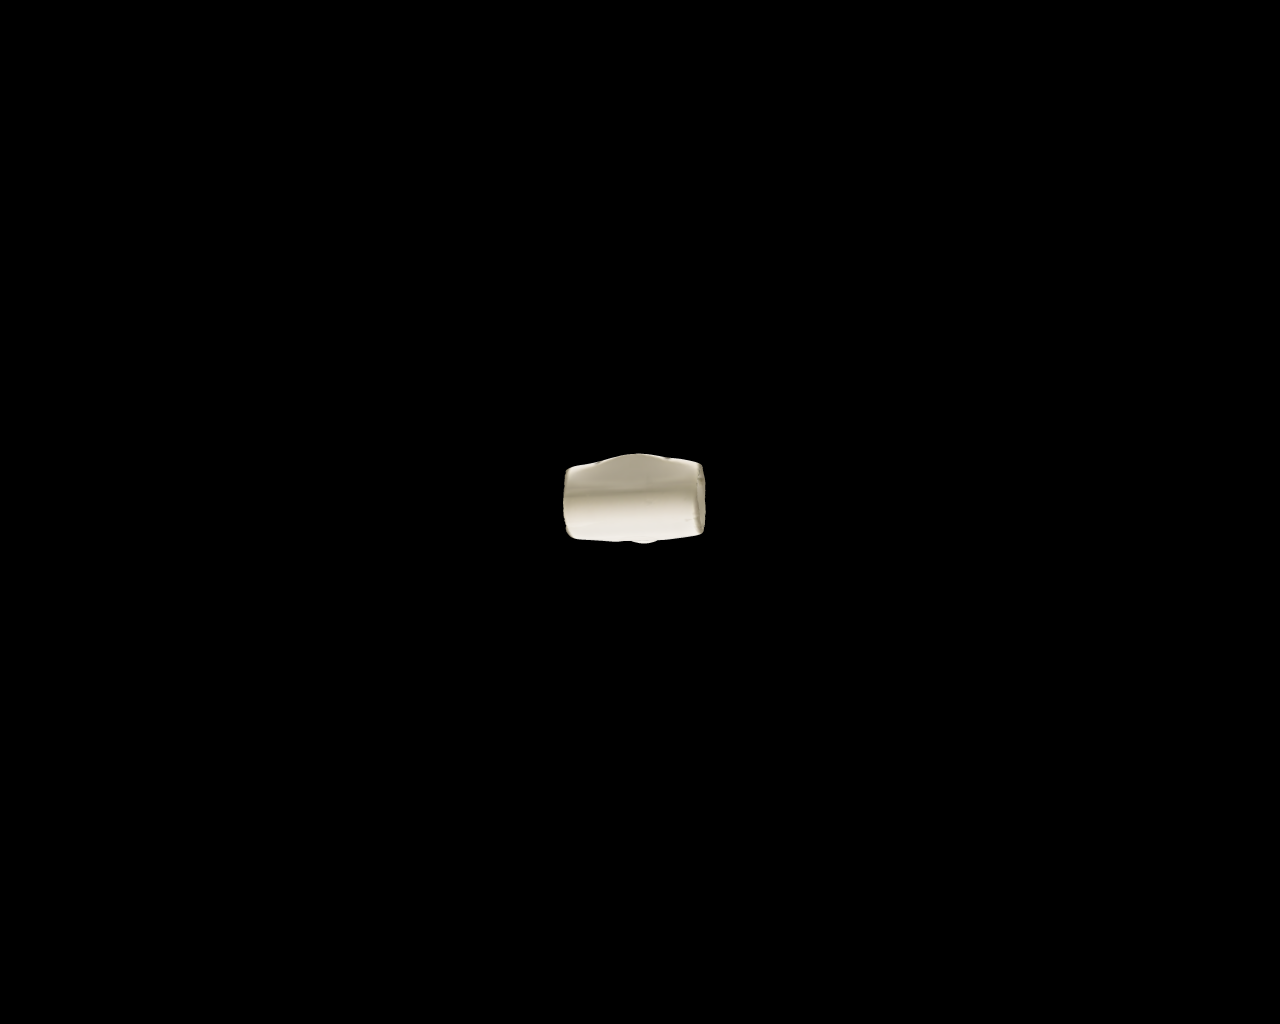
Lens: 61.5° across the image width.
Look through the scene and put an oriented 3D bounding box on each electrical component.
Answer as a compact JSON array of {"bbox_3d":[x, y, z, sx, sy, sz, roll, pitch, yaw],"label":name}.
[{"bbox_3d":[0.001,-0.003,0.650,0.077,0.043,0.079,-3,-15,9],"label":"electrical component"}]
